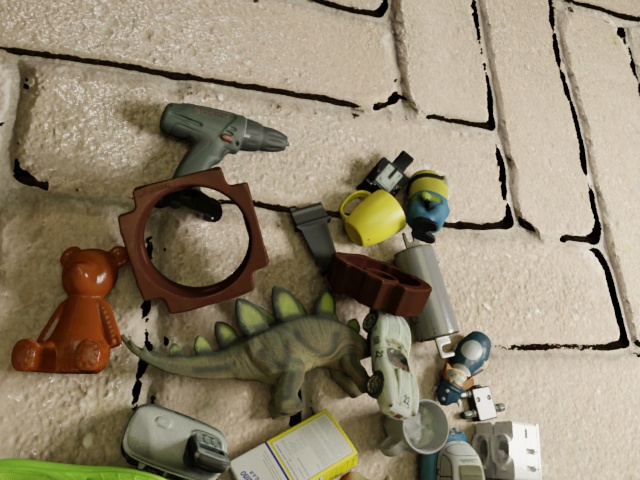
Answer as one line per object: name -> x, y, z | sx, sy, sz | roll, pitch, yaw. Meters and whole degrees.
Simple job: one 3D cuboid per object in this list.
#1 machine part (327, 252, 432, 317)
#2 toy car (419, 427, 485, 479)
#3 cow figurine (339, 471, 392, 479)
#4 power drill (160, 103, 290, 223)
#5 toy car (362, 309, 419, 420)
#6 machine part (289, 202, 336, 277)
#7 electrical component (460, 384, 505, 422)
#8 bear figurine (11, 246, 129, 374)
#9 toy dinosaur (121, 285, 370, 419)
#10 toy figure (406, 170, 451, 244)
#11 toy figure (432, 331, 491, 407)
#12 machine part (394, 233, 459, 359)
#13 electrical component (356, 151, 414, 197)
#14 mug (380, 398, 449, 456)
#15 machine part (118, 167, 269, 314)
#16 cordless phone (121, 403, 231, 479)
machine part -> 0.099, 0.075, 0.916 | 0.179, 0.179, 0.056 | 16, 100, -14
toy car -> 0.224, 0.390, 0.878 | 0.109, 0.103, 0.161 | 11, 69, -17
cow figurine -> 0.103, 0.421, 0.807 | 0.195, 0.127, 0.085 | 40, 59, -5
power drill -> -0.180, -0.140, 0.945 | 0.232, 0.086, 0.207 | 19, 69, -13
toy car -> 0.114, 0.187, 0.860 | 0.073, 0.056, 0.202 | 31, 38, -28
machine part -> -0.002, -0.003, 0.982 | 0.084, 0.039, 0.139 | -12, 73, -29
electrical component -> 0.295, 0.297, 0.984 | 0.094, 0.021, 0.063 | -3, 71, -21
bear figurine -> -0.342, 0.091, 0.769 | 0.120, 0.132, 0.196 | 4, 75, -3
toy dinosaur -> -0.062, 0.179, 0.857 | 0.471, 0.105, 0.198 | -3, 63, -31
toy figure -> 0.206, -0.072, 1.035 | 0.089, 0.082, 0.180 | 33, 42, -6
toy figure -> 0.258, 0.232, 0.976 | 0.154, 0.064, 0.057 | -46, 121, -31
machine part -> 0.195, 0.098, 0.993 | 0.079, 0.079, 0.243 | -8, 74, -23
electrical component -> 0.137, -0.126, 1.073 | 0.075, 0.048, 0.119 | 38, 62, -4
mug -> 0.142, 0.312, 0.874 | 0.109, 0.107, 0.081 | -40, 86, -24
machine part -> -0.193, -0.001, 0.836 | 0.201, 0.087, 0.200 | -16, 99, -7
cordless phone -> -0.192, 0.280, 0.719 | 0.146, 0.184, 0.089 | 26, 68, -10
